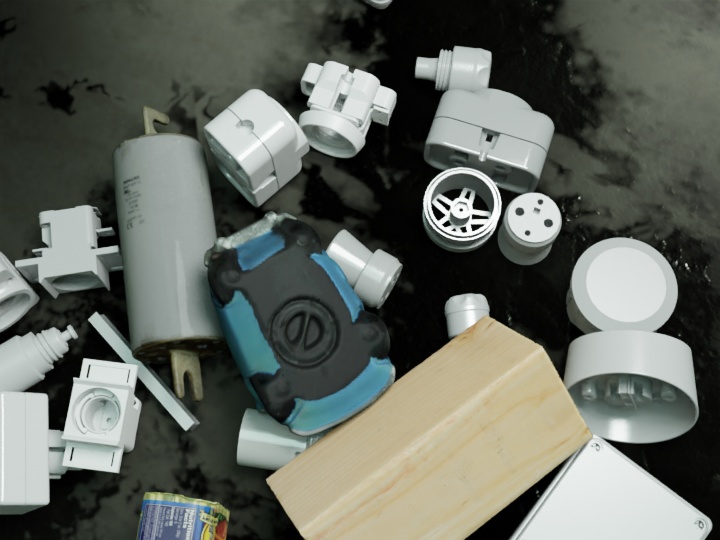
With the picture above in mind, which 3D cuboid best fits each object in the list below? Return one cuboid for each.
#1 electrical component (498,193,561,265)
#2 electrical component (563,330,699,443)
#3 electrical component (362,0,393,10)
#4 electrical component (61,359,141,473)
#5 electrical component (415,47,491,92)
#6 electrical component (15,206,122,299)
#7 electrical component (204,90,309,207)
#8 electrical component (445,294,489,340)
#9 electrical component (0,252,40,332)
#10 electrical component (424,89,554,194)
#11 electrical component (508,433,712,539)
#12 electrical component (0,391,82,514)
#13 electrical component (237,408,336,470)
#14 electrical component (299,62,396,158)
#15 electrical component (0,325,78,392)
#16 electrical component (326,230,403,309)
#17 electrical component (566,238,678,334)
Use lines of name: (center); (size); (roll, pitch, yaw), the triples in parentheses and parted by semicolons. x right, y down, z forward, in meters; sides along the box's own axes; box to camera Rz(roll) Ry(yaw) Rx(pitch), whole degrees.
electrical component: (0.135, -0.033, 0.855); (0.045, 0.055, 0.045); (0, 73, 1)
electrical component: (0.200, 0.085, 0.799); (0.099, 0.099, 0.064); (6, 67, 3)
electrical component: (-0.005, -0.288, 0.932); (0.113, 0.057, 0.078); (31, 76, 10)
electrical component: (-0.192, 0.112, 0.813); (0.042, 0.063, 0.081); (7, 74, 3)
electrical component: (0.078, -0.166, 0.902); (0.062, 0.043, 0.043); (8, 74, 5)
electrical component: (-0.231, -0.016, 0.863); (0.081, 0.042, 0.063); (-9, 70, -2)
electrical component: (-0.081, -0.099, 0.857); (0.059, 0.095, 0.053); (-42, 77, -10)
electrical component: (0.086, 0.051, 0.842); (0.035, 0.035, 0.061); (-5, 76, -1)
electrical component: (-0.290, 0.013, 0.830); (0.050, 0.089, 0.055); (-40, 77, -10)
electrical component: (0.106, -0.108, 0.878); (0.095, 0.053, 0.059); (18, 75, 6)
electrical component: (0.178, 0.195, 0.785); (0.109, 0.056, 0.108); (37, 77, 11)
electrical component: (-0.244, 0.139, 0.812); (0.076, 0.047, 0.083); (10, 65, -39)
electrical component: (-0.049, 0.132, 0.815); (0.081, 0.043, 0.043); (8, 74, 3)
electrical component: (-0.016, -0.129, 0.886); (0.078, 0.058, 0.057); (20, 72, 7)
electrical component: (-0.258, 0.068, 0.839); (0.078, 0.040, 0.040); (-31, 75, -8)
electrical component: (0.000, 0.000, 0.853); (0.055, 0.045, 0.045); (29, 76, 9)
electrical component: (0.202, 0.020, 0.838); (0.080, 0.051, 0.080); (0, 70, 0)
